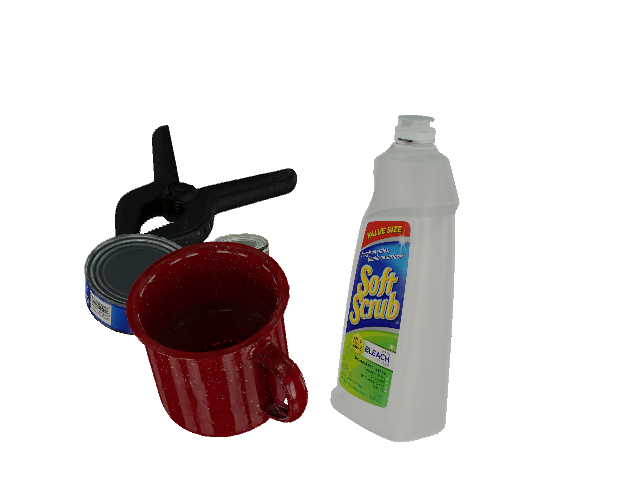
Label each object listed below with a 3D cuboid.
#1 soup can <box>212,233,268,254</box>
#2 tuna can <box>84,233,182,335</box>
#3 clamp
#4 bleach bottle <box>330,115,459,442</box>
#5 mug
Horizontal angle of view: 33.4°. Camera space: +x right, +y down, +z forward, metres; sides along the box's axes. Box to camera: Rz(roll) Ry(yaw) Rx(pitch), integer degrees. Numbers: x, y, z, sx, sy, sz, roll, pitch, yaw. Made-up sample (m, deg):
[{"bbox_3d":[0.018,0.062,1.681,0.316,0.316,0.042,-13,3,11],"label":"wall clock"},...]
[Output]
[{"bbox_3d":[-0.093,0.050,1.255,0.068,0.102,0.068,0,20,0],"label":"soup can"},{"bbox_3d":[-0.143,0.034,0.843,0.086,0.034,0.086,6,40,-5],"label":"tuna can"},{"bbox_3d":[-0.143,-0.043,1.044,0.165,0.036,0.209,24,42,22],"label":"clamp"},{"bbox_3d":[0.062,0.026,0.847,0.067,0.251,0.103,-8,18,-34],"label":"bleach bottle"},{"bbox_3d":[-0.052,0.066,0.623,0.117,0.081,0.093,28,52,32],"label":"mug"}]
